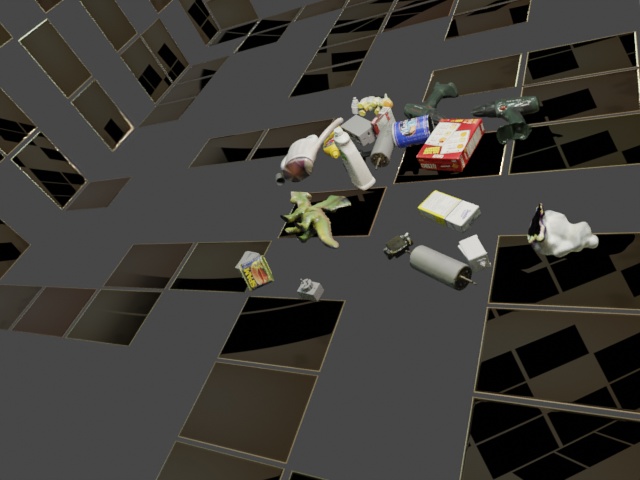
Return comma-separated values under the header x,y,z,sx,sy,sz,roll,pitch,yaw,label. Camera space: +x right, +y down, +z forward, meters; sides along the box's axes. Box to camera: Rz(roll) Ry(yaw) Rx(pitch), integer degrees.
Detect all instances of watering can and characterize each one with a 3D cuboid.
x,y,z,sx,sy,sz,roll,pitch,yaw,label
-0.048,-0.366,2.130,0.343,0.103,0.230,-29,34,34,watering can

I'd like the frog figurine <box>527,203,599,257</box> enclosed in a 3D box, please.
x,y,z,sx,sy,sz,roll,pitch,yaw,label
0.644,-0.013,1.368,0.159,0.120,0.141,16,39,-1,frog figurine

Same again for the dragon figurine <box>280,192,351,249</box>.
x,y,z,sx,sy,sz,roll,pitch,yaw,label
0.006,-0.093,1.841,0.246,0.119,0.414,-39,40,-23,dragon figurine
